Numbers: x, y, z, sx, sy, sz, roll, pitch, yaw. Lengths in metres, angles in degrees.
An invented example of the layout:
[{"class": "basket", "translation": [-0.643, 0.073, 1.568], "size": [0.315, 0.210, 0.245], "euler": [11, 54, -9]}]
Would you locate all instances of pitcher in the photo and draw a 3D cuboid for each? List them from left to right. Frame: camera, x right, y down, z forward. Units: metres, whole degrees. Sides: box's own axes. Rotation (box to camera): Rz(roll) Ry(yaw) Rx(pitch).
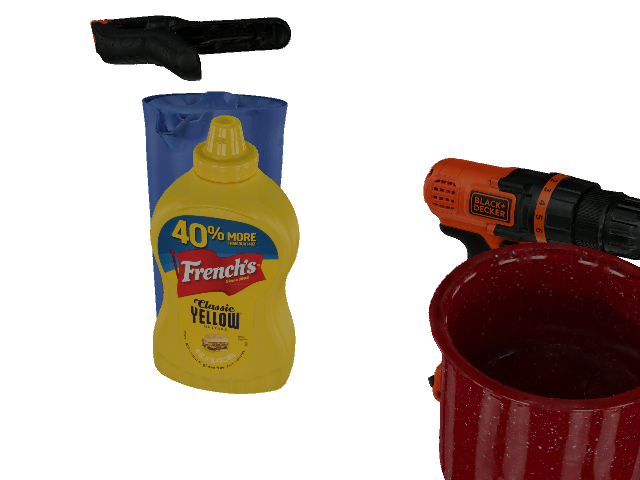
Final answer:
[{"class": "pitcher", "translation": [-0.095, -0.020, 1.017], "size": [0.149, 0.243, 0.145], "euler": [-3, 15, -19]}]

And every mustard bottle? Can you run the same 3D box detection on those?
[{"class": "mustard bottle", "translation": [-0.062, 0.009, 0.700], "size": [0.096, 0.192, 0.058], "euler": [8, 30, 8]}]

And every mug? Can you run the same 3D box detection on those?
[{"class": "mug", "translation": [0.099, 0.062, 0.407], "size": [0.117, 0.081, 0.093], "euler": [7, 37, 12]}]

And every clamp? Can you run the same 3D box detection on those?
[{"class": "clamp", "translation": [-0.111, -0.160, 0.852], "size": [0.172, 0.039, 0.120], "euler": [20, 28, 41]}]

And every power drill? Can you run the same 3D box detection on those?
[{"class": "power drill", "translation": [0.151, 0.042, 0.761], "size": [0.185, 0.188, 0.057], "euler": [17, 20, 41]}]
